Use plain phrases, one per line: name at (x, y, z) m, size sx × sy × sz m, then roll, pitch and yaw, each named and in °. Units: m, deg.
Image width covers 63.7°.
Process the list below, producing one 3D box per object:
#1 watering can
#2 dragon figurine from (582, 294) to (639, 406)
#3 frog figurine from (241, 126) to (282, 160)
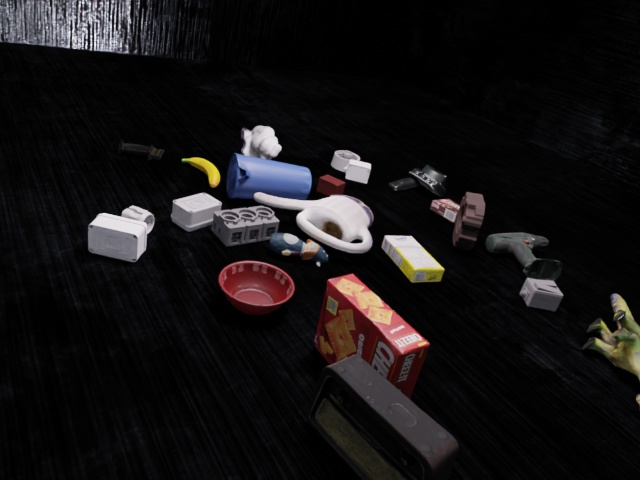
watering can at (0.004, -0.072, 1.429) m, size 0.350 × 0.102 × 0.227 m, roll 30°, pitch 31°, yaw 19°
dragon figurine at (0.755, 0.271, 1.186) m, size 0.245 × 0.119 × 0.415 m, roll 43°, pitch 38°, yaw 16°
frog figurine at (-0.187, -0.327, 1.784) m, size 0.160 × 0.138 × 0.122 m, roll 8°, pitch -9°, yaw 31°
